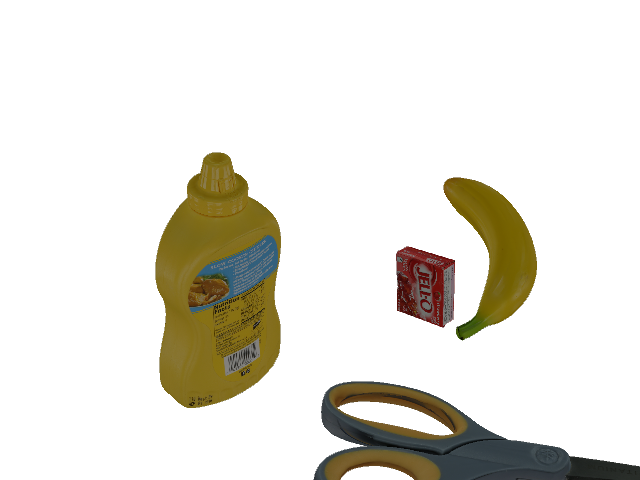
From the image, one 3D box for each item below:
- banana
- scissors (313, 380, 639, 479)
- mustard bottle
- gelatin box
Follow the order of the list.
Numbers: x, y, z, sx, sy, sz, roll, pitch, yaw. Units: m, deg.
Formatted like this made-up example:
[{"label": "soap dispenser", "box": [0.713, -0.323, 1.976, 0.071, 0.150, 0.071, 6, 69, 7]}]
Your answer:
[{"label": "banana", "box": [0.140, 0.003, 0.880, 0.069, 0.037, 0.197, -2, 38, 5]}, {"label": "scissors", "box": [0.085, 0.107, 0.462, 0.202, 0.016, 0.096, 15, 32, 23]}, {"label": "mustard bottle", "box": [-0.071, 0.024, 0.752, 0.096, 0.192, 0.058, -26, 45, -33]}, {"label": "gelatin box", "box": [0.134, 0.058, 1.365, 0.073, 0.089, 0.030, 19, 34, 36]}]
